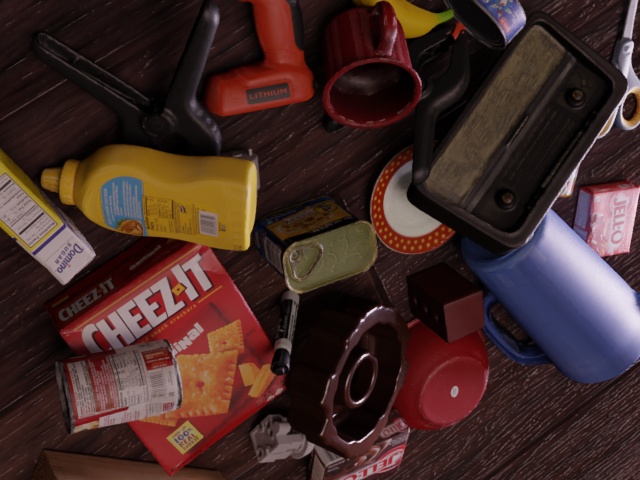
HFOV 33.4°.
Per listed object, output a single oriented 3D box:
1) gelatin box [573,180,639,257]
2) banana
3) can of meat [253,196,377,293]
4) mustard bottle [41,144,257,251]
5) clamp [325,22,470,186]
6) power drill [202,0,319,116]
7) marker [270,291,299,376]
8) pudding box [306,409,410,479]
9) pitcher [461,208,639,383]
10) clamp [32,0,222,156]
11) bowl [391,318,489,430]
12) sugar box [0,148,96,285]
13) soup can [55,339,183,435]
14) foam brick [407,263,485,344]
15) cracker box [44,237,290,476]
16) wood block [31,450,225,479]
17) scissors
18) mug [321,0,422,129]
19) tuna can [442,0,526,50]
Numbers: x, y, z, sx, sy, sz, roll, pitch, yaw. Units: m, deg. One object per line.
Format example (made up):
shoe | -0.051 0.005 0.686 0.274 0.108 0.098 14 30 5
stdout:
gelatin box | 0.344 -0.025 1.287 0.073 0.030 0.089 -8 116 -26
banana | 0.052 -0.253 1.020 0.197 0.037 0.069 41 72 -37
can of meat | -0.007 0.001 1.075 0.102 0.084 0.057 -19 120 -20
mustard bottle | -0.154 -0.042 0.955 0.191 0.058 0.096 8 143 2
clamp | 0.101 -0.138 1.059 0.171 0.120 0.039 -46 166 -4
power drill | -0.074 -0.210 0.956 0.184 0.057 0.188 -12 119 -20
marker | -0.036 0.095 1.086 0.020 0.121 0.020 2 125 3
pudding box | 0.043 0.249 1.229 0.113 0.039 0.090 -17 142 -20
pitcher | 0.259 0.057 1.226 0.242 0.145 0.149 41 79 -34
clamp | -0.153 -0.115 0.951 0.164 0.036 0.210 -3 132 7
bowl | 0.142 0.165 1.251 0.161 0.055 0.162 -12 118 -24
sugar box | -0.270 -0.045 0.904 0.048 0.093 0.176 -45 126 -3
soup can | -0.182 0.132 0.966 0.102 0.069 0.068 -10 117 -20
foam brick | 0.141 0.070 1.192 0.051 0.078 0.053 -21 121 -20
cracker box | -0.142 0.106 1.058 0.164 0.072 0.213 -35 124 -10
wood block | -0.194 0.288 1.104 0.205 0.090 0.091 16 103 -33
scissors | 0.357 -0.208 1.218 0.096 0.016 0.202 10 107 -33
mug | 0.047 -0.173 1.000 0.093 0.081 0.117 2 143 -13
tuna can | 0.162 -0.230 1.058 0.034 0.086 0.086 -47 126 -4
